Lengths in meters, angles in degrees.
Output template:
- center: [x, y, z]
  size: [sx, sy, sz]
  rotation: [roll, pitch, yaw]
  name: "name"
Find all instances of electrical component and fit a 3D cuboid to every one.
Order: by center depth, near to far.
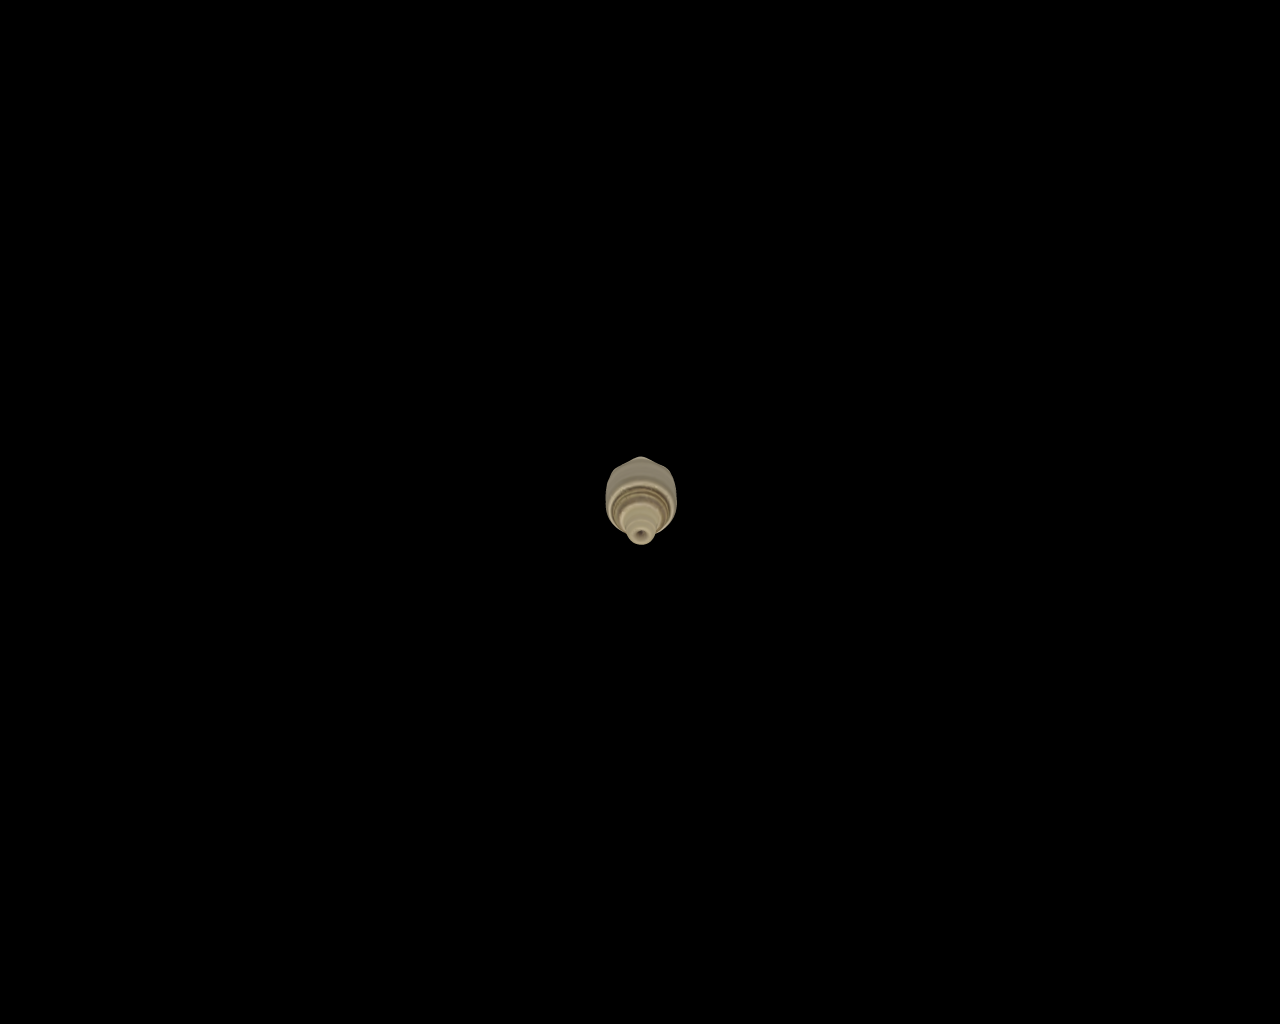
- center: [0.001, -0.003, 0.650]
  size: [0.043, 0.043, 0.062]
  rotation: [0, 34, 0]
  name: "electrical component"
